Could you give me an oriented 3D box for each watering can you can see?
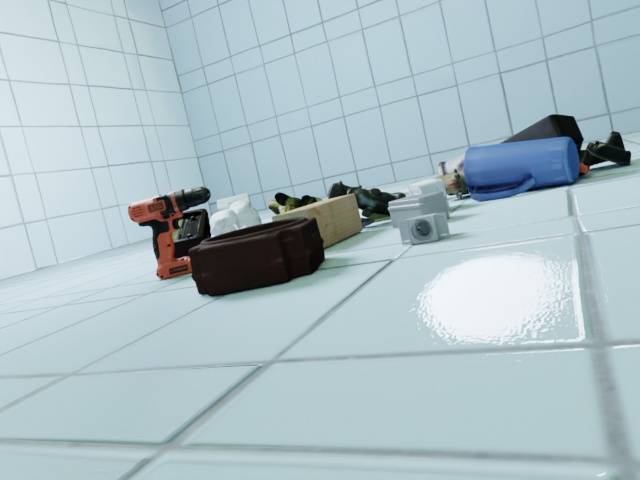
[{"bbox_3d":[0.502,-0.216,1.621,0.223,0.105,0.346,-19,-16,26],"label":"watering can"}]

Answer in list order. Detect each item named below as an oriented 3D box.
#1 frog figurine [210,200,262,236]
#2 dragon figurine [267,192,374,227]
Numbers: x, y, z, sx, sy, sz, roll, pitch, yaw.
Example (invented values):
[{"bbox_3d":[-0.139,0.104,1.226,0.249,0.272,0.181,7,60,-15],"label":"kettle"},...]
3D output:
[{"bbox_3d":[-0.214,-0.039,1.324,0.123,0.139,0.158,16,-11,6],"label":"frog figurine"},{"bbox_3d":[0.004,-0.071,1.421,0.411,0.121,0.244,10,11,30],"label":"dragon figurine"}]
